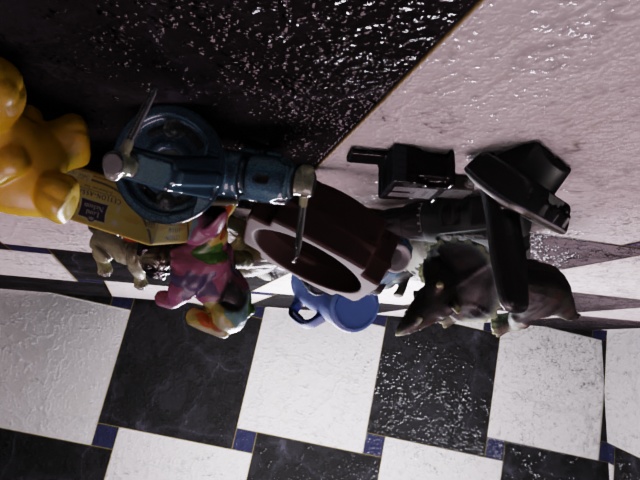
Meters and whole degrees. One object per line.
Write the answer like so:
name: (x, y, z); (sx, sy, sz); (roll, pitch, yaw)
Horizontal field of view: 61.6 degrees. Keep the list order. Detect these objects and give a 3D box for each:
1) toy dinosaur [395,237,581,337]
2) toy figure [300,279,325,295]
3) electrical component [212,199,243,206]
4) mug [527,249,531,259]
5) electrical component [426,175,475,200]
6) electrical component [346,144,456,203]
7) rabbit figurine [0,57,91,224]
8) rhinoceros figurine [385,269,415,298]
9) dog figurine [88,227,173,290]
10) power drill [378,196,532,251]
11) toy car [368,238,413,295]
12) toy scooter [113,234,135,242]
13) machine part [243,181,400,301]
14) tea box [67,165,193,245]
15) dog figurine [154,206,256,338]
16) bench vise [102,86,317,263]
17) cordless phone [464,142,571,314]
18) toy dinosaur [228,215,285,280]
toy dinosaur: (0.294, 0.078, 0.821); (0.405, 0.131, 0.192); (2, 166, -17)
toy figure: (-0.019, 0.056, 1.100); (0.064, 0.057, 0.155); (26, -162, -24)
electrical component: (-0.151, -0.077, 0.722); (0.102, 0.045, 0.078); (-3, 138, 16)
mug: (0.306, 0.019, 0.976); (0.107, 0.081, 0.110); (23, 166, -30)
electrical component: (0.171, -0.071, 0.708); (0.063, 0.021, 0.094); (4, 167, -6)
electrical component: (0.092, -0.079, 0.632); (0.119, 0.047, 0.075); (4, 167, -11)
rabbit figurine: (-0.309, -0.111, 0.507); (0.162, 0.122, 0.173); (14, 153, -6)
rhinoceros figurine: (0.154, 0.052, 1.096); (0.073, 0.112, 0.190); (27, 146, -23)
dog figurine: (-0.338, 0.005, 0.969); (0.172, 0.121, 0.190); (25, 158, -19)
power drill: (0.223, -0.017, 0.839); (0.232, 0.086, 0.207); (-6, 158, 37)
toy car: (0.104, 0.018, 0.948); (0.109, 0.103, 0.161); (41, 140, 0)
toy scooter: (-0.278, -0.046, 0.824); (0.135, 0.075, 0.183); (0, 163, 11)
machine part: (-0.002, -0.002, 0.765); (0.201, 0.087, 0.201); (27, 162, -2)
tea box: (-0.255, -0.048, 0.678); (0.170, 0.068, 0.098); (16, -176, 13)
dog figurine: (-0.158, 0.028, 0.825); (0.191, 0.108, 0.219); (31, 123, -6)
bench vise: (-0.120, -0.065, 0.533); (0.224, 0.128, 0.240); (21, -172, 7)
cordless phone: (0.236, -0.005, 0.615); (0.089, 0.184, 0.146); (-14, 159, 41)
toy dinosaur: (-0.108, 0.012, 0.996); (0.198, 0.105, 0.472); (5, 166, -42)
